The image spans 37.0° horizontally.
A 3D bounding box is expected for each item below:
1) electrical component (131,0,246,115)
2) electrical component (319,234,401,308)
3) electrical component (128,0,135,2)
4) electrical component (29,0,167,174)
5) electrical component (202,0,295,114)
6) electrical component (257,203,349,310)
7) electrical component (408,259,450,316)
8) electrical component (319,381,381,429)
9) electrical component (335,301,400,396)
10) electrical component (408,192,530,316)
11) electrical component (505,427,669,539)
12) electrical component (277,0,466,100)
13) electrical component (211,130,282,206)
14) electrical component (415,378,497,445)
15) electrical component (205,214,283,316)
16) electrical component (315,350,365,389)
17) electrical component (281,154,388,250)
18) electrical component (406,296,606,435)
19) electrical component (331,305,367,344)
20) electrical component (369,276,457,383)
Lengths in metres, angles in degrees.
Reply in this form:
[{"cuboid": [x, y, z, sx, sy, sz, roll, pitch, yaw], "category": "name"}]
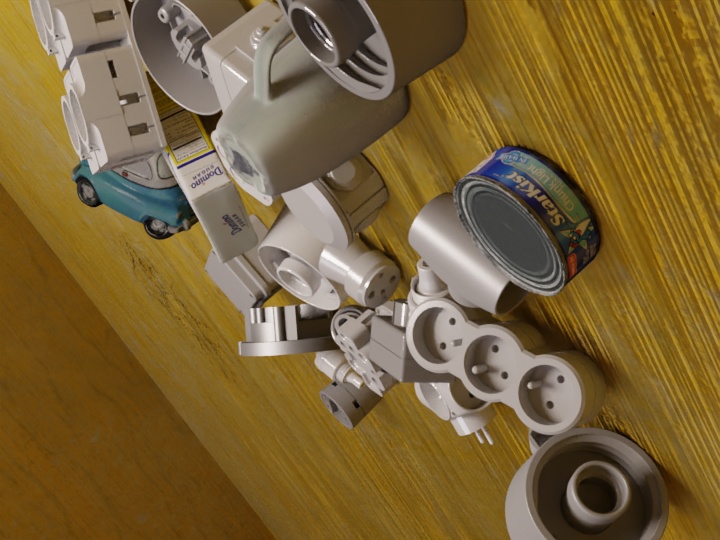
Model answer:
[{"cuboid": [-0.118, -0.168, 0.789, 0.099, 0.064, 0.099, 43, 162, 18], "category": "electrical component"}, {"cuboid": [0.000, 0.000, 0.885, 0.055, 0.045, 0.045, 37, 159, 34], "category": "electrical component"}, {"cuboid": [-0.185, -0.273, 0.736, 0.089, 0.062, 0.150, 34, 157, 40], "category": "electrical component"}, {"cuboid": [-0.233, -0.183, 0.935, 0.105, 0.060, 0.186, -5, 102, 69], "category": "electrical component"}, {"cuboid": [-0.065, -0.135, 0.732, 0.061, 0.062, 0.096, 40, 160, 27], "category": "electrical component"}, {"cuboid": [-0.042, -0.013, 0.970, 0.099, 0.064, 0.099, 30, 157, 14], "category": "electrical component"}, {"cuboid": [0.056, 0.019, 0.792, 0.048, 0.048, 0.062, 32, 146, 45], "category": "electrical component"}, {"cuboid": [-0.010, 0.141, 1.197, 0.055, 0.047, 0.055, 43, 161, 19], "category": "electrical component"}, {"cuboid": [0.021, 0.065, 0.949, 0.058, 0.057, 0.078, 29, 154, 49], "category": "electrical component"}, {"cuboid": [0.075, -0.002, 0.700, 0.077, 0.044, 0.079, 40, 161, 27], "category": "electrical component"}, {"cuboid": [0.159, 0.160, 0.739, 0.108, 0.108, 0.060, 43, 155, 19], "category": "electrical component"}, {"cuboid": [-0.003, -0.141, 0.573, 0.108, 0.060, 0.108, 44, 162, 18], "category": "electrical component"}, {"cuboid": [-0.076, -0.096, 0.861, 0.080, 0.051, 0.080, 43, 162, 18], "category": "electrical component"}, {"cuboid": [0.088, 0.111, 0.895, 0.079, 0.044, 0.077, 60, 162, -4], "category": "electrical component"}, {"cuboid": [-0.118, -0.003, 1.144, 0.078, 0.057, 0.113, 49, 163, 1], "category": "electrical component"}, {"cuboid": [-0.019, 0.107, 1.170, 0.061, 0.035, 0.035, 38, 159, 26], "category": "electrical component"}, {"cuboid": [-0.022, -0.059, 0.805, 0.080, 0.051, 0.080, 43, 162, 18], "category": "electrical component"}, {"cuboid": [0.106, 0.061, 0.740, 0.138, 0.052, 0.074, 28, -164, 29], "category": "electrical component"}, {"cuboid": [-0.007, 0.053, 0.993, 0.043, 0.043, 0.062, 44, -176, 18], "category": "electrical component"}, {"cuboid": [0.044, 0.044, 0.856, 0.083, 0.047, 0.075, -154, 67, -72], "category": "electrical component"}]
